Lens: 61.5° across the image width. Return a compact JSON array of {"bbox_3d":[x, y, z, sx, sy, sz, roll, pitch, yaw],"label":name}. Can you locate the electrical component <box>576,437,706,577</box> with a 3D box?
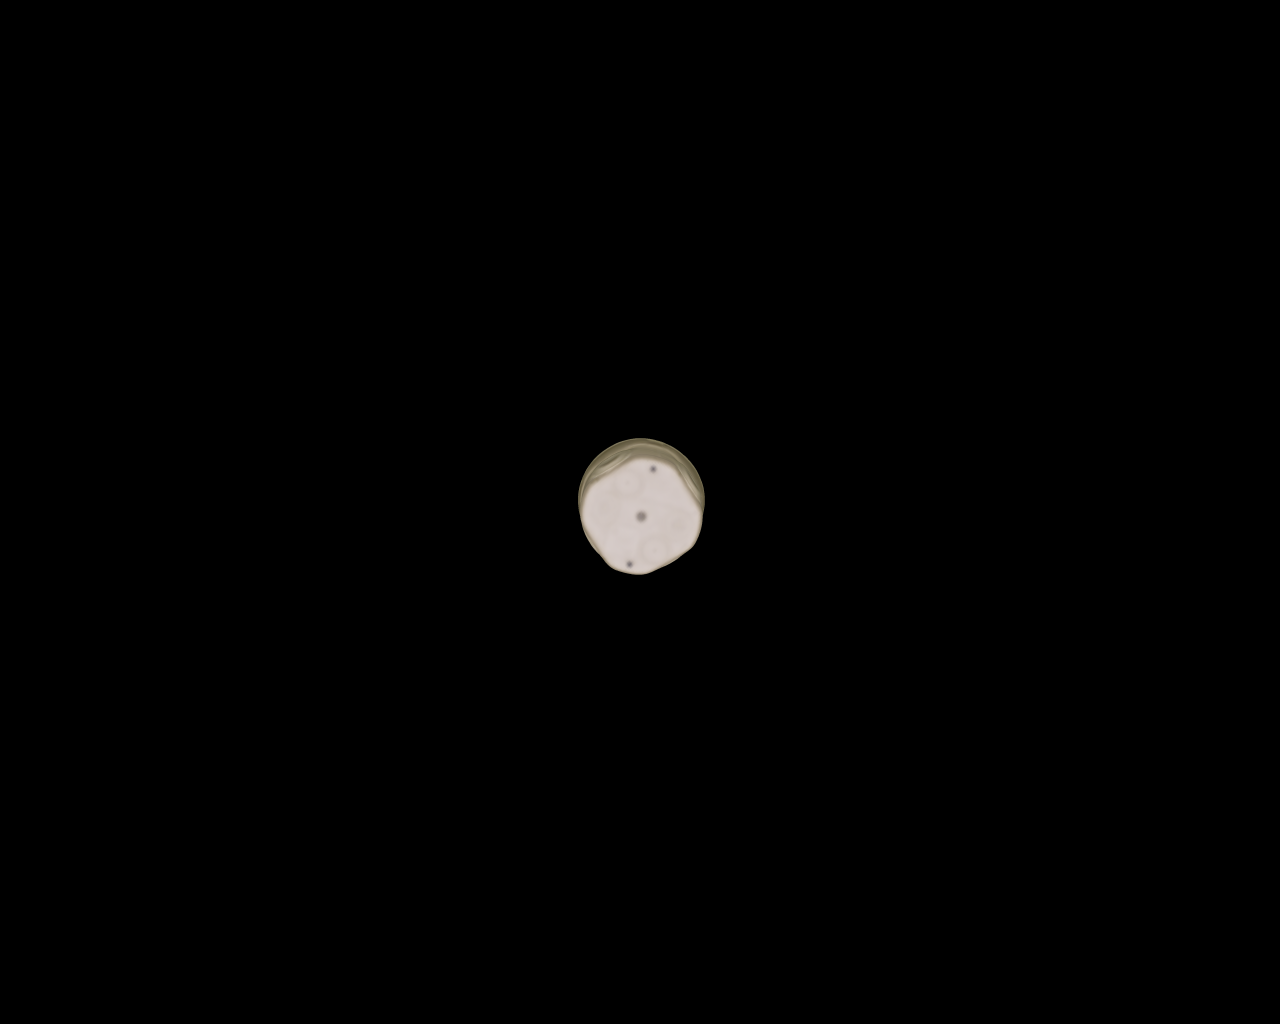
[{"bbox_3d":[0.001,-0.003,0.650,0.080,0.080,0.051,0,13,0],"label":"electrical component"}]
